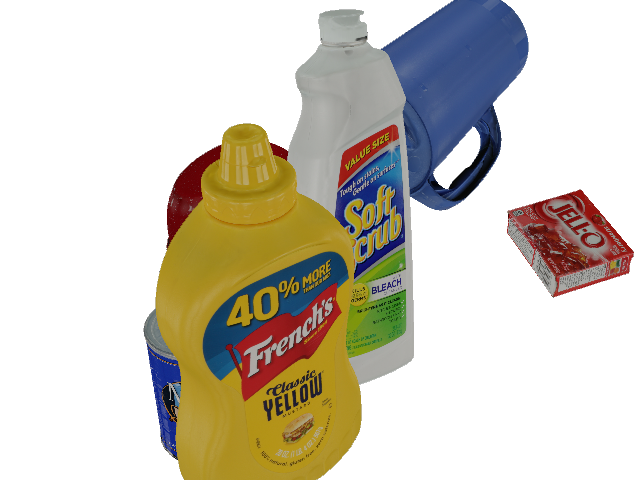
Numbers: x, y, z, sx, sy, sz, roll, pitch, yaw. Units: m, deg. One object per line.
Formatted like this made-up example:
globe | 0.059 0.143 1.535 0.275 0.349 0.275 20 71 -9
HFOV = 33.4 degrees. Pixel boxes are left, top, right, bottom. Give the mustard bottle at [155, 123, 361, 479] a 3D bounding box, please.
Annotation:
mustard bottle | -0.028 0.034 0.494 0.096 0.192 0.058 -23 39 -26

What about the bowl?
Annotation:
bowl | -0.083 -0.045 0.985 0.162 0.055 0.162 -22 31 13

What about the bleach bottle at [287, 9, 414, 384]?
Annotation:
bleach bottle | 0.013 -0.027 0.725 0.102 0.251 0.068 -16 24 -31

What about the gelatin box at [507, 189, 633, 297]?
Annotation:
gelatin box | 0.211 0.000 0.912 0.073 0.030 0.089 -16 46 -11

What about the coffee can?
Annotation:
coffee can | -0.117 0.138 1.065 0.103 0.140 0.103 -2 32 1

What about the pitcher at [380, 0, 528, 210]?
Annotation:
pitcher | 0.120 -0.150 1.091 0.145 0.149 0.242 19 44 31
